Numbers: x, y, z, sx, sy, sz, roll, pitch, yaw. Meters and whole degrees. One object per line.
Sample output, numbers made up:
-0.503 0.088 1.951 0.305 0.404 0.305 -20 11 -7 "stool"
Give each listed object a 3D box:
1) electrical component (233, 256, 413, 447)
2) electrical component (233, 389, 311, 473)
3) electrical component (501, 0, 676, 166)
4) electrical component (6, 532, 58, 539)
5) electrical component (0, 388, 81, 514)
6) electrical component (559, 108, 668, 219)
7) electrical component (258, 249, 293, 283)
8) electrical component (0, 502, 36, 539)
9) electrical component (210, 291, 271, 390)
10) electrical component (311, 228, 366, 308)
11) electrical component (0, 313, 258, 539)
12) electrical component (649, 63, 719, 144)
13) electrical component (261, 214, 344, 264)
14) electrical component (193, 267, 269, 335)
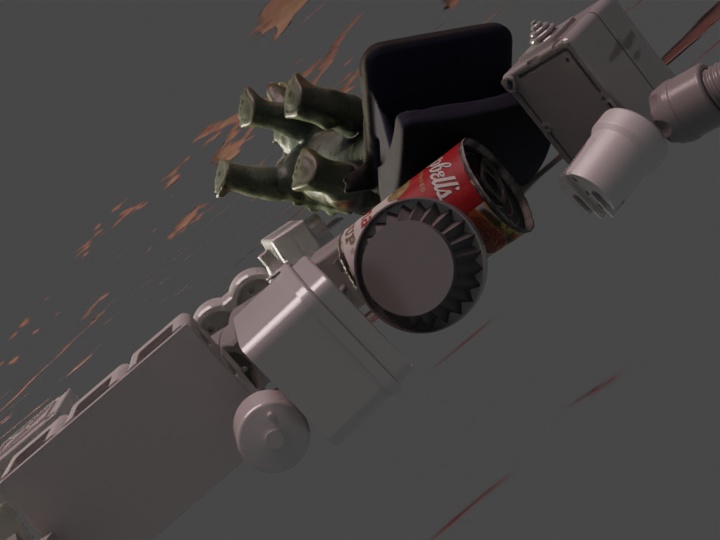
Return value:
-0.023 0.041 0.598 0.057 0.078 0.113 -43 11 -2 "electrical component"
-0.052 0.087 0.609 0.040 0.040 0.078 -41 11 -4 "electrical component"
0.134 -0.111 0.623 0.061 0.096 0.062 -47 12 -30 "electrical component"
-0.199 0.194 0.617 0.042 0.063 0.081 -35 11 33 "electrical component"
-0.334 0.188 1.128 0.109 0.056 0.108 -40 11 0 "electrical component"
0.132 -0.055 0.563 0.046 0.040 0.040 -50 13 -15 "electrical component"
-0.062 0.009 0.908 0.035 0.061 0.035 -39 11 9 "electrical component"
-0.270 0.219 0.759 0.099 0.064 0.099 -39 11 9 "electrical component"
-0.095 0.070 0.795 0.074 0.052 0.138 -32 13 32 "electrical component"
0.000 0.000 0.769 0.083 0.047 0.075 -35 12 28 "electrical component"
-0.137 0.110 0.679 0.150 0.089 0.062 -41 11 -2 "electrical component"
0.181 -0.091 0.549 0.061 0.035 0.035 -29 15 39 "electrical component"
-0.050 -0.030 1.067 0.077 0.047 0.066 -34 10 -11 "electrical component"
-0.128 0.051 0.986 0.138 0.052 0.074 -41 11 -3 "electrical component"
